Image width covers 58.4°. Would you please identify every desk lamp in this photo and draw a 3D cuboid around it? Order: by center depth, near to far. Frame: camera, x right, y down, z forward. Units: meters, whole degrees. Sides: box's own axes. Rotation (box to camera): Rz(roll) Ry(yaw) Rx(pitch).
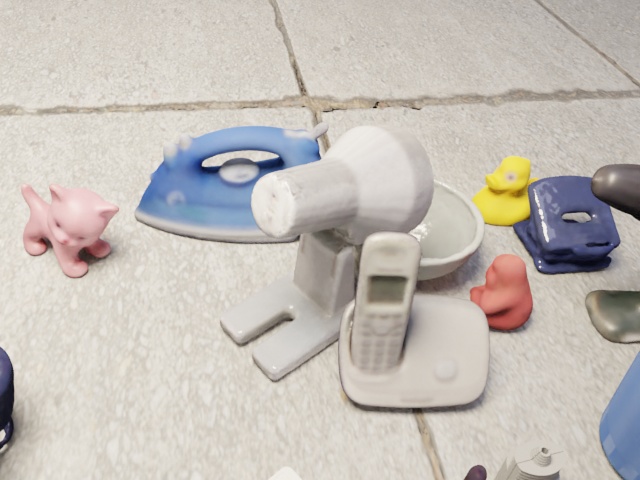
[{"bbox_3d":[0.005,0.002,0.574,0.204,0.214,0.117,-31,53,-33],"label":"desk lamp"}]

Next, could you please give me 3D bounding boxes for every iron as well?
[{"bbox_3d":[-0.107,-0.083,0.710,0.258,0.141,0.118,-3,43,-8],"label":"iron"}]

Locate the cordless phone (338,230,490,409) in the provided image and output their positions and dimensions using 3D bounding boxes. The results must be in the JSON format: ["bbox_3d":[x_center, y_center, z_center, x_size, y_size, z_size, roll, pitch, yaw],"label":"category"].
[{"bbox_3d":[0.093,0.071,0.528,0.147,0.185,0.094,0,42,-6],"label":"cordless phone"}]

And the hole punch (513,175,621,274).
[{"bbox_3d":[0.315,-0.020,0.719,0.109,0.091,0.101,-4,43,-9],"label":"hole punch"}]

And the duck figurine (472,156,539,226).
[{"bbox_3d":[0.261,-0.075,0.777,0.105,0.086,0.077,-13,45,-18],"label":"duck figurine"}]

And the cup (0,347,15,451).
[{"bbox_3d":[-0.286,0.151,0.472,0.092,0.095,0.117,-30,53,-32],"label":"cup"}]

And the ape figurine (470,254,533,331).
[{"bbox_3d":[0.201,0.051,0.629,0.076,0.092,0.078,35,50,29],"label":"ape figurine"}]

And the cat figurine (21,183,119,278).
[{"bbox_3d":[-0.287,-0.026,0.648,0.127,0.118,0.067,23,45,19],"label":"cat figurine"}]

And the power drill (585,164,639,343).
[{"bbox_3d":[0.363,0.016,0.597,0.229,0.208,0.075,1,42,-4],"label":"power drill"}]

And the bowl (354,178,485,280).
[{"bbox_3d":[0.109,-0.005,0.695,0.167,0.075,0.167,3,42,-2],"label":"bowl"}]

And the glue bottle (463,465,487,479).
[{"bbox_3d":[0.090,0.200,0.395,0.078,0.173,0.037,-24,50,-28],"label":"glue bottle"}]
